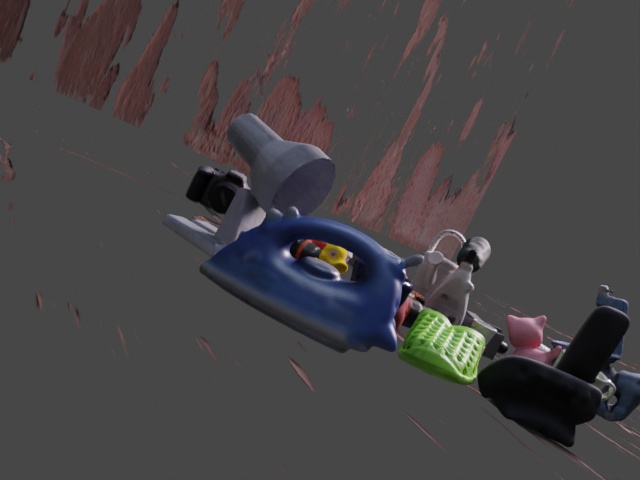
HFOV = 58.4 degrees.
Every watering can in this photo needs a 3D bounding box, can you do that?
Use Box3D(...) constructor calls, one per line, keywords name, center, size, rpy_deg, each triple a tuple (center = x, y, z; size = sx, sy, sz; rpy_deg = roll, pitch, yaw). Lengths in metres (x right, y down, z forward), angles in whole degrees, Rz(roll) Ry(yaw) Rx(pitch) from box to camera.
Box3D(name="watering can", center=(0.311, 0.066, 1.478), size=(0.101, 0.194, 0.173), rpy_deg=(26, 6, 1))

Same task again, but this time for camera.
Box3D(name="camera", center=(-0.217, -0.111, 1.262), size=(0.143, 0.101, 0.137), rpy_deg=(25, 6, -6))

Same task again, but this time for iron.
Box3D(name="iron", center=(-0.007, 0.033, 0.703), size=(0.258, 0.141, 0.119), rpy_deg=(26, 6, 2))

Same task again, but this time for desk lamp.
Box3D(name="desk lamp", center=(-0.102, -0.070, 0.852), size=(0.202, 0.213, 0.118), rpy_deg=(29, 7, 28))

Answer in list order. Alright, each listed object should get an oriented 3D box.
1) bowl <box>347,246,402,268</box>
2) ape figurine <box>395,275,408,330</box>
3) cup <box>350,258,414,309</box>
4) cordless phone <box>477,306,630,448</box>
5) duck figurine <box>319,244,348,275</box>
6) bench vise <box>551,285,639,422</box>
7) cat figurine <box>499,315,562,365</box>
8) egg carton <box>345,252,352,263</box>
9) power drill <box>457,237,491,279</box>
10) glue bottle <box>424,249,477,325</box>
Box3D(name="bowl", center=(0.119, 0.045, 1.440), size=(0.167, 0.075, 0.167), rpy_deg=(25, 6, -3))
Box3D(name="ape figurine", center=(0.114, 0.094, 0.919), size=(0.078, 0.092, 0.076), rpy_deg=(24, 6, -11))
Box3D(name="cup", center=(0.080, 0.086, 0.834), size=(0.091, 0.095, 0.118), rpy_deg=(28, 7, 24))
Box3D(name="cordless phone", center=(0.307, 0.155, 0.746), size=(0.148, 0.185, 0.094), rpy_deg=(24, 6, -15))
Box3D(name="duck figurine", center=(0.011, 0.045, 0.944), size=(0.078, 0.086, 0.104), rpy_deg=(22, 7, -29))
Box3D(name="bench vise", center=(0.540, 0.210, 1.072), size=(0.207, 0.220, 0.122), rpy_deg=(27, 6, 15))
Box3D(name="cat figurine", center=(0.398, 0.198, 1.080), size=(0.067, 0.118, 0.127), rpy_deg=(22, 7, -30))
Box3D(name="egg carton", center=(0.013, 0.005, 1.369), size=(0.108, 0.069, 0.149), rpy_deg=(21, 7, -35))
Box3D(name="power drill", center=(0.343, 0.086, 1.379), size=(0.075, 0.208, 0.230), rpy_deg=(27, 6, 14))
Box3D(name="glue bottle", center=(0.255, 0.097, 1.084), size=(0.078, 0.173, 0.037), rpy_deg=(27, 6, 17))
